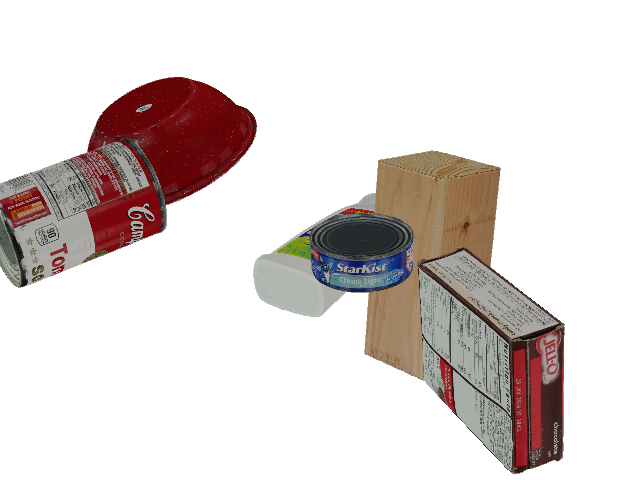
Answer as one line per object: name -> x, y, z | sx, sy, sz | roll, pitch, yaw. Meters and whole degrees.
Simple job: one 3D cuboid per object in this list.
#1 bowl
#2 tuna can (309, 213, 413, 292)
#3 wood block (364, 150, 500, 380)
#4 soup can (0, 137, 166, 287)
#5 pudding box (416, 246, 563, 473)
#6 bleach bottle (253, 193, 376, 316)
bowl -> -0.139, -0.092, 0.912 | 0.162, 0.055, 0.162 | -17, 33, 11
tuna can -> 0.034, 0.010, 0.881 | 0.086, 0.034, 0.086 | -2, 25, 1
wood block -> 0.111, 0.023, 1.075 | 0.090, 0.206, 0.090 | -13, 24, -43
soup can -> -0.160, -0.019, 0.690 | 0.102, 0.068, 0.069 | -24, 11, -27
pudding box -> 0.098, 0.067, 0.624 | 0.039, 0.090, 0.114 | -15, 27, -20
bleach bottle -> 0.028, 0.001, 1.330 | 0.103, 0.068, 0.250 | 16, 36, 28
